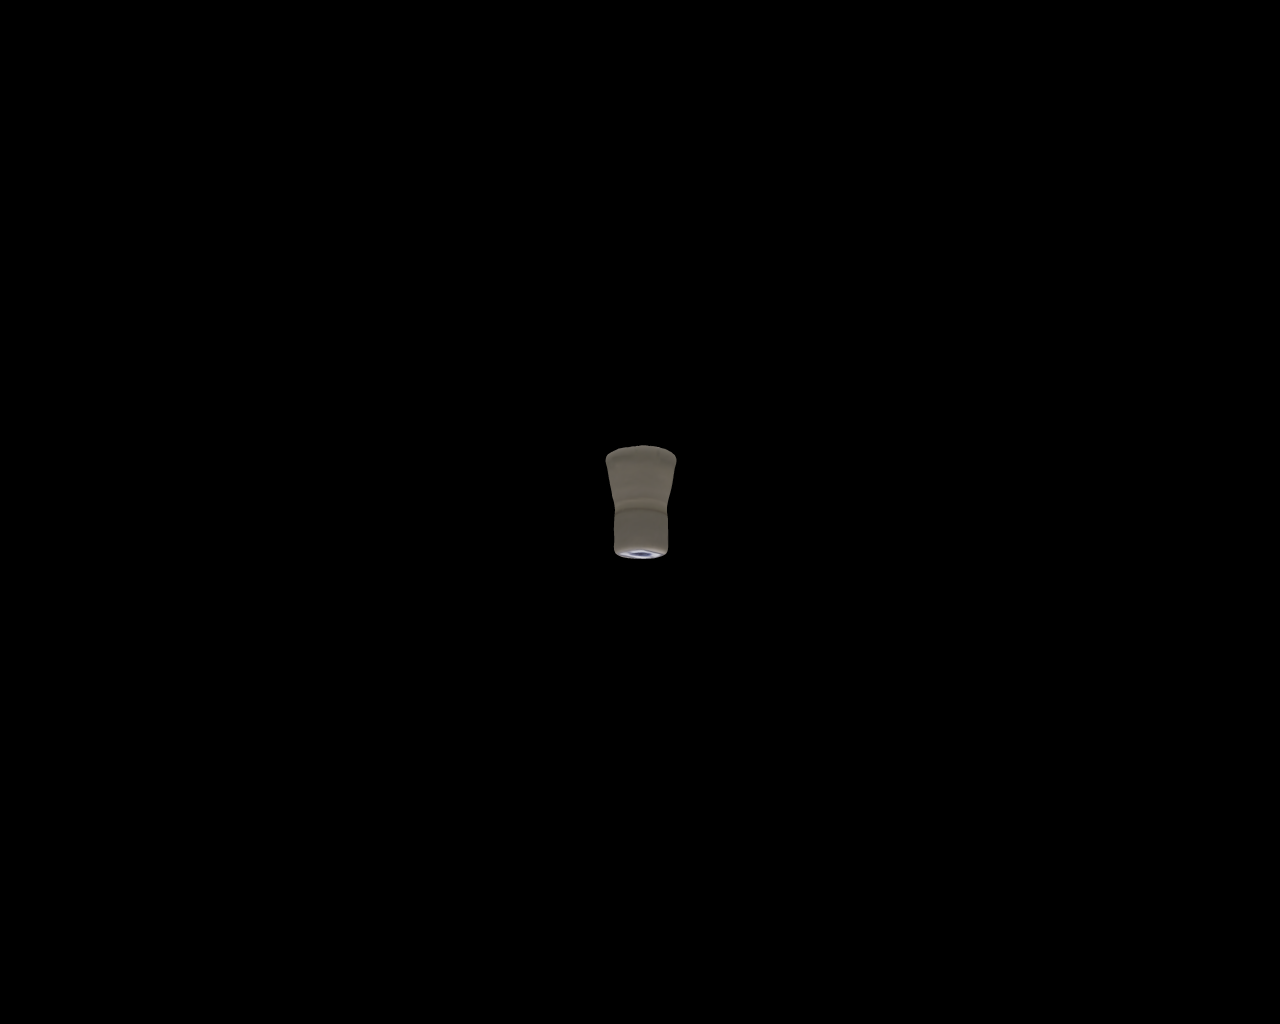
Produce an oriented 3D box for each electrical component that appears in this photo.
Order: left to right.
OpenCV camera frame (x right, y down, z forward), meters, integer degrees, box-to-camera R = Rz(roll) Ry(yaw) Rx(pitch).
[{"bbox_3d":[0.001,-0.003,0.650,0.044,0.065,0.044,0,-15,0],"label":"electrical component"}]
